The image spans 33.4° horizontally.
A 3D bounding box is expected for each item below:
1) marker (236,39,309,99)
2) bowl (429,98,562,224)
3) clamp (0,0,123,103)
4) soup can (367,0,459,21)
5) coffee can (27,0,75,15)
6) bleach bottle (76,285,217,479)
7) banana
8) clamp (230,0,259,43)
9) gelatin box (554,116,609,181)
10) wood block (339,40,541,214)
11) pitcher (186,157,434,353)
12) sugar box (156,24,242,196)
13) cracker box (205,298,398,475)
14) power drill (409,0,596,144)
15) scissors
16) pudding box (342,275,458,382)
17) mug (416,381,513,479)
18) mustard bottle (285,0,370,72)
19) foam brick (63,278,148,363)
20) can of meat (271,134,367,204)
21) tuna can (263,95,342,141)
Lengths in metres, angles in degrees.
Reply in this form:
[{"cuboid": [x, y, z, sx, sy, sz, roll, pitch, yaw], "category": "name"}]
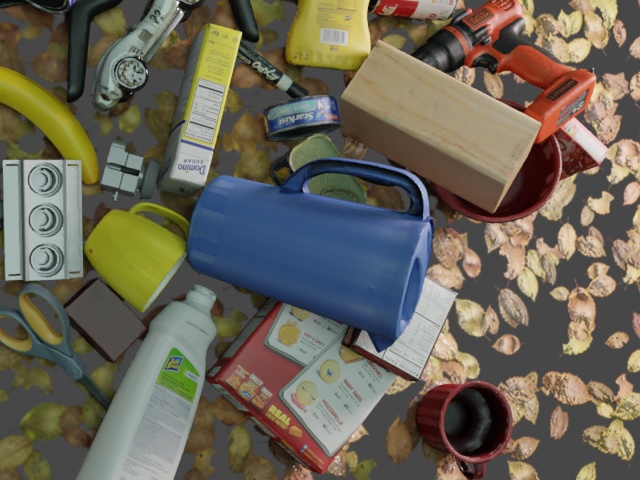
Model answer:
[{"cuboid": [-0.062, -0.196, 1.231, 0.121, 0.020, 0.020, 36, 75, -13], "category": "marker"}, {"cuboid": [0.203, -0.087, 1.276, 0.162, 0.055, 0.162, 0, 71, 0], "category": "bowl"}, {"cuboid": [-0.280, -0.272, 1.153, 0.164, 0.036, 0.210, 32, 73, -8], "category": "clamp"}, {"cuboid": [0.107, -0.300, 1.272, 0.102, 0.069, 0.068, 2, 85, -20], "category": "soup can"}, {"cuboid": [-0.260, -0.318, 1.096, 0.102, 0.103, 0.140, 37, 68, -13], "category": "coffee can"}, {"cuboid": [-0.167, 0.169, 1.136, 0.102, 0.068, 0.250, 41, 64, -43], "category": "bleach bottle"}, {"cuboid": [-0.311, -0.134, 1.134, 0.197, 0.037, 0.070, 29, 102, -12], "category": "banana"}, {"cuboid": [-0.100, -0.311, 1.218, 0.171, 0.039, 0.120, 34, 70, -16], "category": "clamp"}, {"cuboid": [0.297, -0.113, 1.309, 0.073, 0.089, 0.030, 41, 67, -11], "category": "gelatin box"}, {"cuboid": [0.133, -0.128, 1.214, 0.206, 0.091, 0.090, 29, 73, 11], "category": "wood block"}, {"cuboid": [-0.007, 0.001, 1.104, 0.243, 0.145, 0.149, 16, 58, 13], "category": "pitcher"}, {"cuboid": [-0.132, -0.139, 1.163, 0.048, 0.093, 0.176, 13, 82, -16], "category": "sugar box"}, {"cuboid": [0.000, 0.126, 1.197, 0.164, 0.072, 0.213, 43, 73, -12], "category": "cracker box"}, {"cuboid": [0.214, -0.198, 1.261, 0.184, 0.057, 0.188, -36, 64, -19], "category": "power drill"}, {"cuboid": [-0.277, 0.133, 1.124, 0.096, 0.016, 0.201, -11, 118, 19], "category": "scissors"}, {"cuboid": [0.089, 0.087, 1.175, 0.090, 0.039, 0.113, 31, 77, -16], "category": "pudding box"}, {"cuboid": [0.166, 0.220, 1.239, 0.093, 0.082, 0.117, -14, 90, -20], "category": "mug"}, {"cuboid": [0.017, -0.293, 1.224, 0.096, 0.058, 0.192, 4, 98, -13], "category": "mustard bottle"}, {"cuboid": [-0.230, 0.085, 1.132, 0.053, 0.051, 0.078, -45, 100, -18], "category": "foam brick"}, {"cuboid": [-0.004, -0.062, 1.204, 0.057, 0.084, 0.102, -37, 97, -19], "category": "can of meat"}, {"cuboid": [-0.020, -0.137, 1.205, 0.086, 0.086, 0.034, -9, 87, -19], "category": "tuna can"}]
